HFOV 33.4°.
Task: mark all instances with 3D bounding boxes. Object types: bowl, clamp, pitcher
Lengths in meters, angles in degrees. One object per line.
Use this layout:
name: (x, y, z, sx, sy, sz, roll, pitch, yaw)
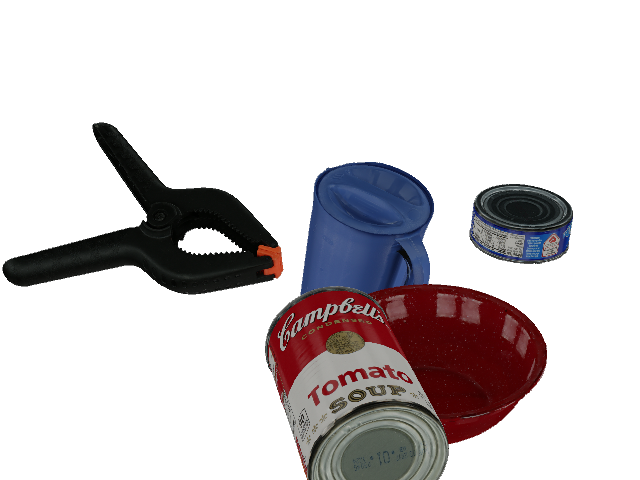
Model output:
bowl: (0.078, 0.096, 0.762, 0.162, 0.055, 0.162, -2, 30, 1)
clamp: (-0.127, -0.018, 0.849, 0.210, 0.164, 0.036, 10, -33, 10)
pitcher: (0.045, 0.046, 1.218, 0.145, 0.243, 0.149, 15, 38, 4)

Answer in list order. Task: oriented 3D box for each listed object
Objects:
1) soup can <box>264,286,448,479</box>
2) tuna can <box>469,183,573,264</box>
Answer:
soup can: (0.015, 0.077, 0.522, 0.068, 0.068, 0.102, 0, 28, -15)
tuna can: (0.172, -0.016, 0.915, 0.086, 0.034, 0.086, 1, 30, -1)
